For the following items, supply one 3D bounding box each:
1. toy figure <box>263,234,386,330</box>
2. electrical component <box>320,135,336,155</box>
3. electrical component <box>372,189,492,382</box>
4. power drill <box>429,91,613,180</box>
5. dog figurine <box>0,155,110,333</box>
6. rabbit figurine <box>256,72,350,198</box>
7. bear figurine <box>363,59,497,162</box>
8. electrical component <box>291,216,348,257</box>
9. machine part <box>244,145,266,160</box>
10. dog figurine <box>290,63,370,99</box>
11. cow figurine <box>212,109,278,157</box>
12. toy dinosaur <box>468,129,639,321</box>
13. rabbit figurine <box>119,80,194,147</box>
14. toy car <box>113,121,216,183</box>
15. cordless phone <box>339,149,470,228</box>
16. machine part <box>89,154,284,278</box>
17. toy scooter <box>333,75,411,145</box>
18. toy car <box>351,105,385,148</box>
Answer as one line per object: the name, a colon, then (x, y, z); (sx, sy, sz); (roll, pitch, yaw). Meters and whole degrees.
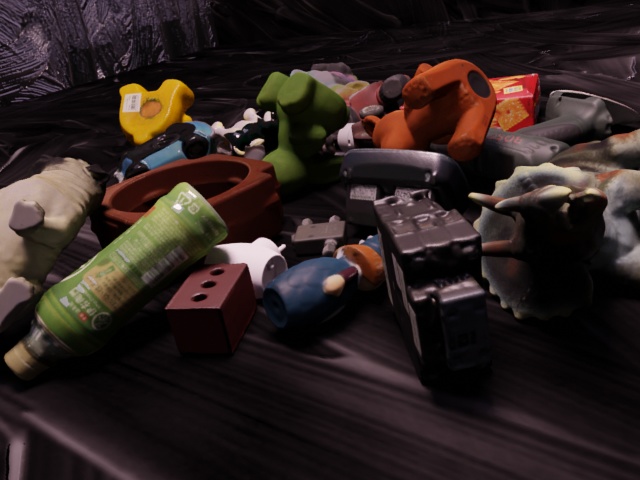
toy figure: (0.019, 0.034, 0.502); (0.154, 0.057, 0.064); (-23, 34, -34)
electrical component: (-0.026, -0.155, 0.912); (0.102, 0.045, 0.078); (0, 26, 20)
electrical component: (0.086, 0.036, 0.407); (0.058, 0.114, 0.134); (-15, 26, 0)
power drill: (0.277, -0.147, 0.750); (0.207, 0.085, 0.232); (-18, 28, -24)
dog figurine: (-0.290, 0.003, 0.541); (0.121, 0.172, 0.190); (32, 9, -3)
rabbit figurine: (-0.035, -0.138, 0.787); (0.159, 0.170, 0.121); (23, 1, -43)
bear figurine: (0.124, -0.142, 0.690); (0.196, 0.120, 0.132); (-29, 15, 50)
electrical component: (-0.001, -0.002, 0.620); (0.063, 0.021, 0.094); (-6, 27, 8)
machine part: (-0.125, -0.116, 0.882); (0.084, 0.039, 0.139); (-12, 27, 16)
dog figurine: (0.049, -0.298, 1.116); (0.191, 0.108, 0.219); (-23, 33, -31)
cow figurine: (-0.114, -0.207, 1.024); (0.167, 0.068, 0.098); (-31, 38, -30)
toy dinosaur: (0.264, -0.042, 0.512); (0.192, 0.131, 0.405); (7, 24, 30)
rabbit figurine: (-0.259, -0.169, 0.929); (0.122, 0.173, 0.162); (-11, 70, 1)
toy car: (-0.222, -0.106, 0.818); (0.162, 0.102, 0.109); (-36, 36, -16)
cordless phone: (0.124, -0.066, 0.658); (0.147, 0.088, 0.184); (8, 13, 34)
machine part: (-0.162, -0.033, 0.670); (0.201, 0.087, 0.201); (15, 37, 42)
toy scooter: (0.090, -0.238, 0.975); (0.184, 0.075, 0.135); (-29, 6, 23)
toy car: (0.152, -0.175, 0.840); (0.202, 0.089, 0.053); (-9, 29, 3)
